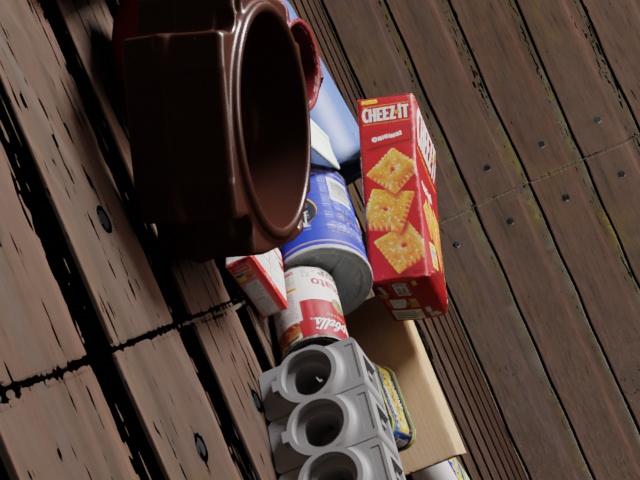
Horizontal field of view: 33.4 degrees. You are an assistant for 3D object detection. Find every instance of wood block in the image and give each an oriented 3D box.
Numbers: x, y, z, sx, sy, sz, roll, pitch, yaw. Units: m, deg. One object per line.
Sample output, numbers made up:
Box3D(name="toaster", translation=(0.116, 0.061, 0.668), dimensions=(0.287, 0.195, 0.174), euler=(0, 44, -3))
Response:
Box3D(name="wood block", translation=(0.091, 0.175, 1.280), dimensions=(0.090, 0.091, 0.206), euler=(36, 32, -73))

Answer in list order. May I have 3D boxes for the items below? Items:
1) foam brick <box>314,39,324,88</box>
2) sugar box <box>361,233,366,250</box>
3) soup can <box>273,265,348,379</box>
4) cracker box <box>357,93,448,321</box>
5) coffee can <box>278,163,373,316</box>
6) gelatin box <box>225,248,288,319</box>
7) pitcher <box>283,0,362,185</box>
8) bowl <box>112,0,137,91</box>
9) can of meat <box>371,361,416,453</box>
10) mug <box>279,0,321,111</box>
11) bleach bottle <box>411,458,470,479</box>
Box3D(name="foam brick", translation=(-0.041, -0.191, 1.220), dimensions=(0.051, 0.078, 0.053), euler=(118, -39, -69))
Box3D(name="sugar box", translation=(0.042, 0.031, 1.351), dimensions=(0.176, 0.093, 0.048), euler=(11, 56, -79))
Box3D(name="soup can", translation=(-0.010, 0.081, 1.024), dimensions=(0.102, 0.068, 0.068), euler=(-104, 166, -49))
Box3D(name="cracker box", translation=(0.095, -0.032, 1.198), dimensions=(0.164, 0.072, 0.213), euler=(54, 32, -67))
Box3D(name="coffee can", translation=(-0.007, 0.001, 1.120), dimensions=(0.140, 0.103, 0.102), euler=(-103, 166, -48))
Box3D(name="gelatin box", translation=(-0.062, 0.018, 1.003), dimensions=(0.073, 0.030, 0.089), euler=(58, 13, -36))
Box3D(name="pitcher", translation=(-0.033, -0.170, 1.316), dimensions=(0.149, 0.145, 0.243), euler=(117, -50, -73))
Box3D(name="bowl", translation=(-0.130, -0.159, 0.897), dimensions=(0.162, 0.055, 0.162), euler=(-2, 90, -74))
Box3D(name="can of meat", translation=(0.059, 0.185, 1.184), dimensions=(0.084, 0.057, 0.102), euler=(40, 28, -65))
Box3D(name="mug", translation=(-0.055, -0.183, 1.067), dimensions=(0.093, 0.082, 0.117), euler=(-16, 103, -67))
Box3D(name="bleach bottle", translation=(0.141, 0.286, 1.379), dimensions=(0.250, 0.068, 0.102), euler=(60, 12, -21))
